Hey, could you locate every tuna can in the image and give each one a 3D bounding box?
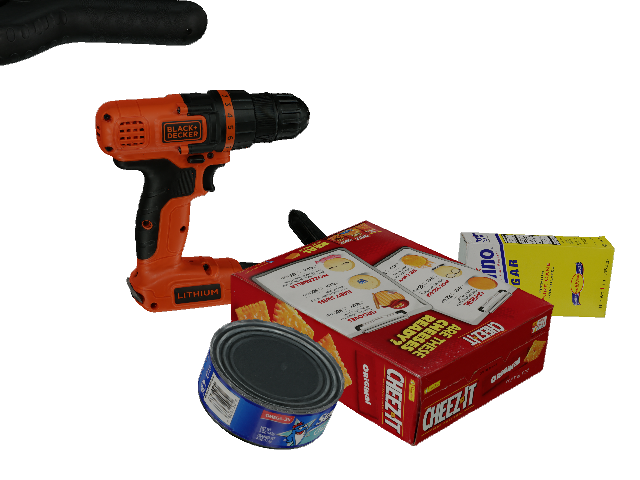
[{"bbox_3d":[-0.031,0.087,0.652,0.086,0.034,0.086,17,28,-10],"label":"tuna can"}]

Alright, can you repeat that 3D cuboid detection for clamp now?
[{"bbox_3d":[0.013,0.043,1.198,0.210,0.036,0.164,28,35,19],"label":"clamp"},{"bbox_3d":[-0.163,-0.134,0.603,0.171,0.039,0.120,-11,32,-28],"label":"clamp"}]

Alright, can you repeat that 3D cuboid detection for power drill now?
[{"bbox_3d":[-0.099,-0.037,0.923,0.184,0.188,0.057,-5,20,-19],"label":"power drill"}]

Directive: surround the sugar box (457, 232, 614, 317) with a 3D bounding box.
[{"bbox_3d":[0.252,0.041,1.266,0.176,0.093,0.048,0,20,-4],"label":"sugar box"}]

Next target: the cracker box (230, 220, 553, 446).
[{"bbox_3d":[0.054,0.068,0.879,0.163,0.072,0.214,-21,34,-38],"label":"cracker box"}]
